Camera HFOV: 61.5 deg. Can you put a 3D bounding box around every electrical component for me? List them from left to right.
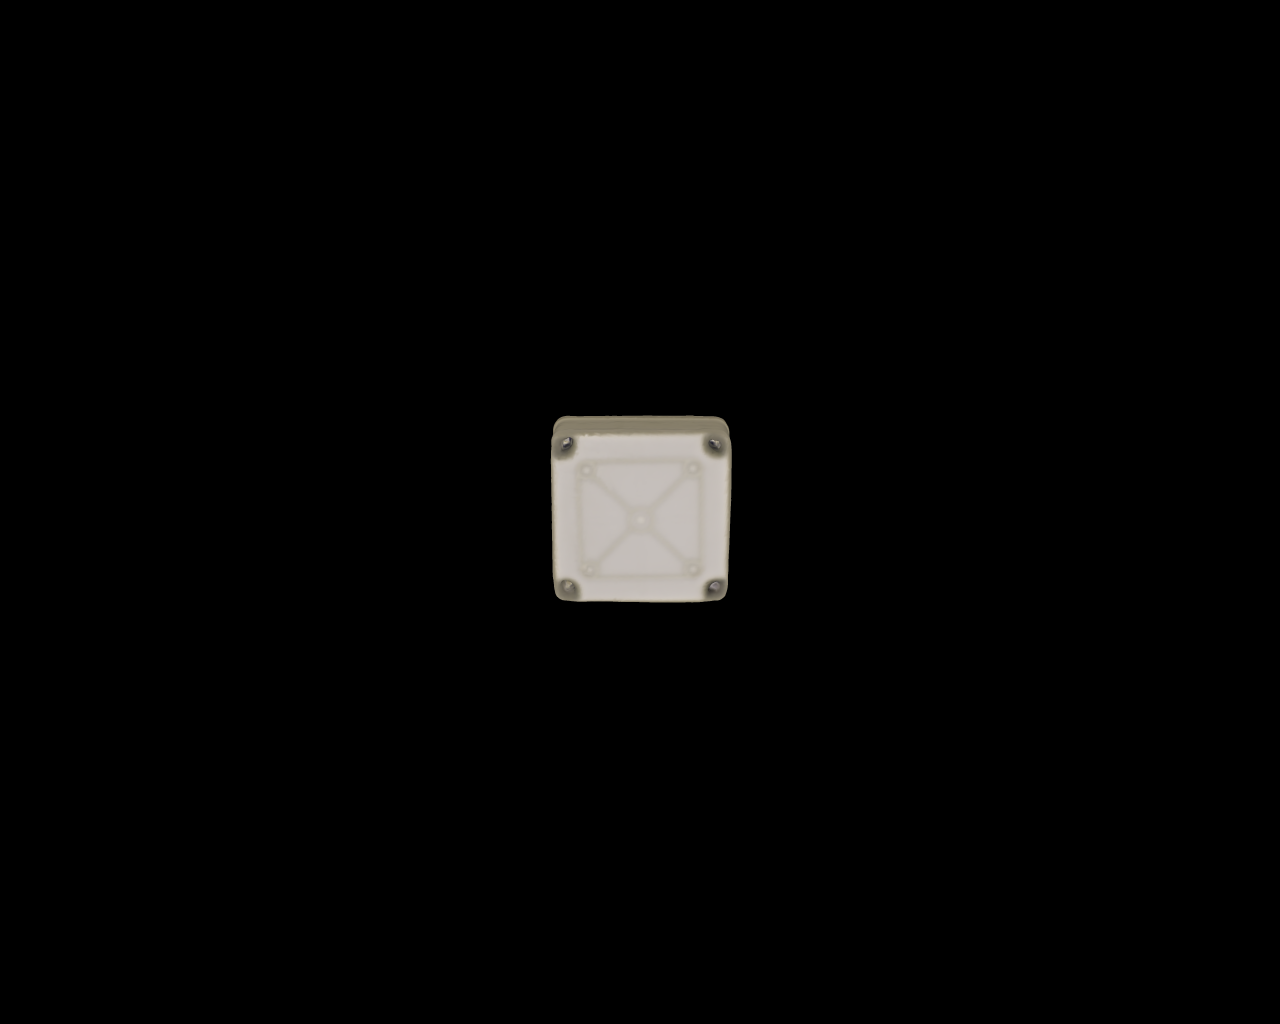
[{"bbox_3d":[0.001,-0.003,0.650,0.109,0.108,0.056,0,16,0],"label":"electrical component"}]
